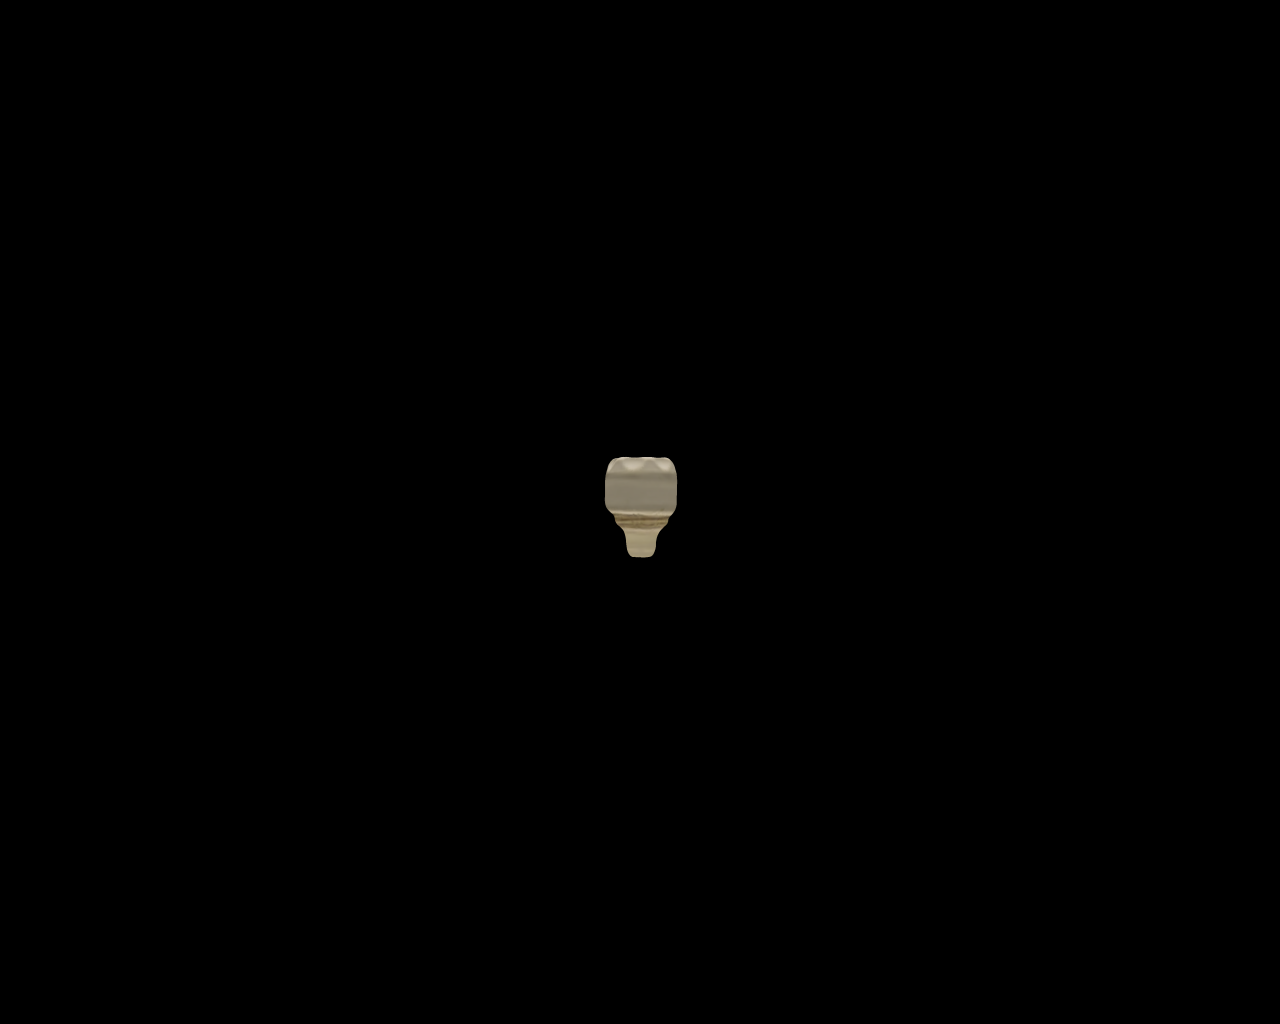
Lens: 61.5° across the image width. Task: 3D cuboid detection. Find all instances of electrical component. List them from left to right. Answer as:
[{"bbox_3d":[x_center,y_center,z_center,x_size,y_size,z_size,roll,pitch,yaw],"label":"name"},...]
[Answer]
[{"bbox_3d":[0.001,-0.003,0.650,0.043,0.062,0.043,0,0,0],"label":"electrical component"}]
